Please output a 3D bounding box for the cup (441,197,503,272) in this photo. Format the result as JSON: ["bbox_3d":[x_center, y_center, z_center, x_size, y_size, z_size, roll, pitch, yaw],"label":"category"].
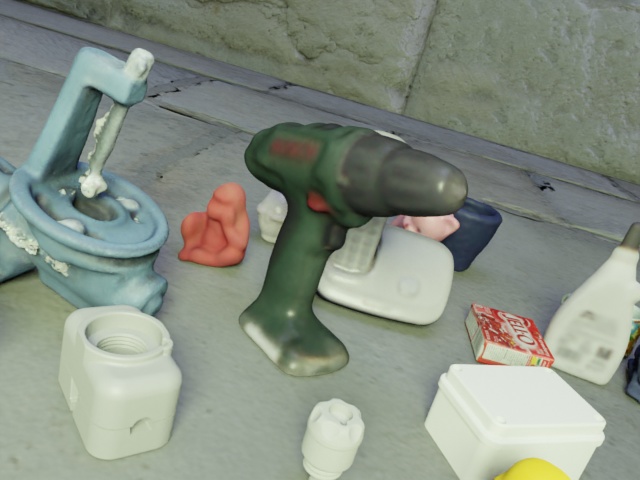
[{"bbox_3d":[0.198,-0.010,0.815,0.091,0.095,0.118,18,21,4],"label":"cup"}]

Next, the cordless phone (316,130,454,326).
[{"bbox_3d":[0.080,-0.011,0.600,0.147,0.185,0.094,15,21,-2],"label":"cordless phone"}]

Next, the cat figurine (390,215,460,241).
[{"bbox_3d":[0.135,-0.024,0.771,0.067,0.118,0.127,11,21,-14],"label":"cat figurine"}]

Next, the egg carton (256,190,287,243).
[{"bbox_3d":[-0.006,-0.028,0.744,0.107,0.069,0.151,27,23,26],"label":"egg carton"}]

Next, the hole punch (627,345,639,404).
[{"bbox_3d":[0.386,0.134,0.592,0.108,0.091,0.101,25,22,21],"label":"hole punch"}]

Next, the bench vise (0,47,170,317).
[{"bbox_3d":[-0.207,-0.050,0.437,0.207,0.220,0.121,13,21,-7],"label":"bench vise"}]

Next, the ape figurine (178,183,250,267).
[{"bbox_3d":[-0.105,-0.018,0.614,0.077,0.092,0.076,31,25,34],"label":"ape figurine"}]

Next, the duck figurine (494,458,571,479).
[{"bbox_3d":[0.108,0.163,0.316,0.077,0.086,0.105,29,24,32],"label":"duck figurine"}]

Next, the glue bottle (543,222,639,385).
[{"bbox_3d":[0.293,0.062,0.590,0.078,0.173,0.037,21,21,14],"label":"glue bottle"}]

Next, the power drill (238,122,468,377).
[{"bbox_3d":[0.004,0.002,0.478,0.076,0.208,0.228,-3,28,-40],"label":"power drill"}]
